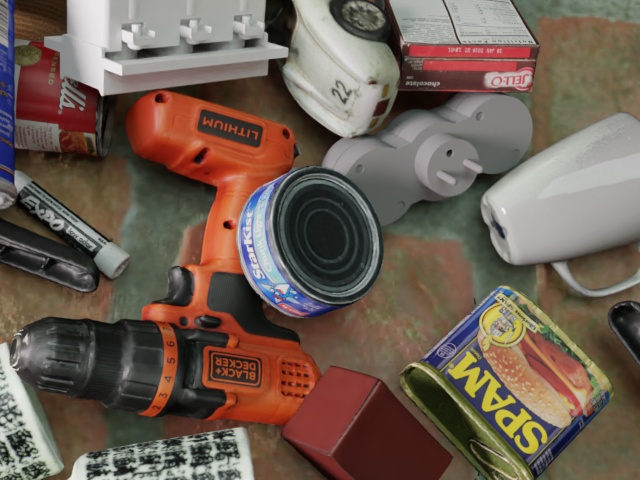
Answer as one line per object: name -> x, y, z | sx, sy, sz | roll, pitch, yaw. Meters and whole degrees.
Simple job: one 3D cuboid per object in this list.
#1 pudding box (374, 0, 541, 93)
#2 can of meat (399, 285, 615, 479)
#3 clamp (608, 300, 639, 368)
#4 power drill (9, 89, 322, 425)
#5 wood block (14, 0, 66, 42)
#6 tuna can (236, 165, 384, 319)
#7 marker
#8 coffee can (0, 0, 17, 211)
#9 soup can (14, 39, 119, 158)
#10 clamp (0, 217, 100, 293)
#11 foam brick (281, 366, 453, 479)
pudding box -> 0.086, -0.137, 0.703 | 0.090, 0.039, 0.113 | 1, 38, -7
can of meat -> 0.114, 0.090, 0.647 | 0.083, 0.057, 0.102 | -40, 81, -20
clamp -> 0.246, 0.133, 0.632 | 0.209, 0.036, 0.164 | 24, 50, -21
power drill -> -0.082, 0.011, 0.623 | 0.184, 0.057, 0.187 | 14, 68, -32
wood block -> -0.190, -0.240, 0.706 | 0.090, 0.091, 0.206 | 4, 70, -6
tuna can -> -0.004, 0.001, 0.622 | 0.086, 0.034, 0.086 | 13, 68, -35
marker -> -0.171, -0.019, 0.669 | 0.121, 0.020, 0.020 | 38, 71, 6
coffee can -> -0.217, -0.090, 0.576 | 0.102, 0.103, 0.140 | -1, 81, -8
soup can -> -0.181, -0.091, 0.667 | 0.102, 0.068, 0.068 | 7, 70, -4
clamp -> -0.228, 0.001, 0.628 | 0.172, 0.039, 0.120 | 37, 43, 19
foam brick -> 0.027, 0.118, 0.610 | 0.053, 0.051, 0.078 | -52, 120, -19
